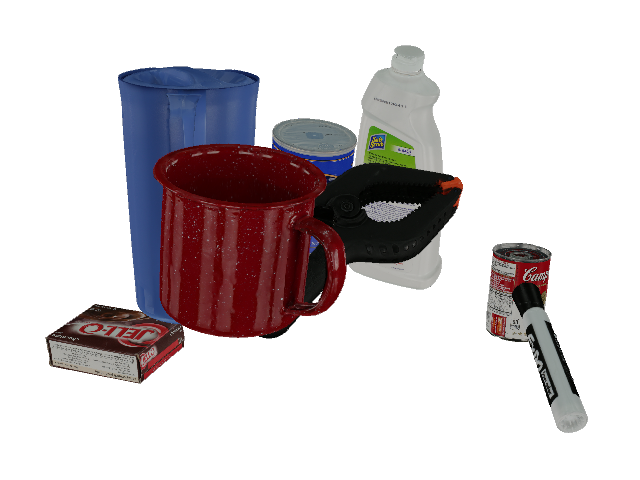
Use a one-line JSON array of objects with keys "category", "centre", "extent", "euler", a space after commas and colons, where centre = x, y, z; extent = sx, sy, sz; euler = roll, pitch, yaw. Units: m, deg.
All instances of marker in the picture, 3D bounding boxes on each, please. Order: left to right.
[{"category": "marker", "centre": [0.143, 0.069, 0.675], "extent": [0.020, 0.020, 0.121], "euler": [0, 39, -7]}]

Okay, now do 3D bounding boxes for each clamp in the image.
[{"category": "clamp", "centre": [0.018, -0.006, 0.828], "extent": [0.209, 0.164, 0.036], "euler": [-9, -37, -13]}]

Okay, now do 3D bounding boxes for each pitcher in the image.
[{"category": "pitcher", "centre": [-0.128, -0.043, 1.034], "extent": [0.145, 0.243, 0.148], "euler": [16, 22, 38]}]

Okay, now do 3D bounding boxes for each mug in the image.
[{"category": "mug", "centre": [-0.036, 0.004, 0.581], "extent": [0.117, 0.081, 0.093], "euler": [19, 27, 27]}]

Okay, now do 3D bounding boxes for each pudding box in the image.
[{"category": "pudding box", "centre": [-0.211, 0.105, 1.102], "extent": [0.114, 0.039, 0.089], "euler": [5, 21, 22]}]

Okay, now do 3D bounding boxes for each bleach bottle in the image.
[{"category": "bleach bottle", "centre": [0.086, -0.075, 1.092], "extent": [0.103, 0.251, 0.068], "euler": [14, 34, 16]}]

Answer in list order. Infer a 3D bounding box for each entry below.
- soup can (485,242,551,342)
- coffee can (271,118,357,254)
[{"category": "soup can", "centre": [0.232, 0.061, 1.258], "extent": [0.068, 0.102, 0.068], "euler": [3, 16, -1]}, {"category": "coffee can", "centre": [-0.014, -0.067, 1.316], "extent": [0.102, 0.140, 0.103], "euler": [5, 28, -3]}]
